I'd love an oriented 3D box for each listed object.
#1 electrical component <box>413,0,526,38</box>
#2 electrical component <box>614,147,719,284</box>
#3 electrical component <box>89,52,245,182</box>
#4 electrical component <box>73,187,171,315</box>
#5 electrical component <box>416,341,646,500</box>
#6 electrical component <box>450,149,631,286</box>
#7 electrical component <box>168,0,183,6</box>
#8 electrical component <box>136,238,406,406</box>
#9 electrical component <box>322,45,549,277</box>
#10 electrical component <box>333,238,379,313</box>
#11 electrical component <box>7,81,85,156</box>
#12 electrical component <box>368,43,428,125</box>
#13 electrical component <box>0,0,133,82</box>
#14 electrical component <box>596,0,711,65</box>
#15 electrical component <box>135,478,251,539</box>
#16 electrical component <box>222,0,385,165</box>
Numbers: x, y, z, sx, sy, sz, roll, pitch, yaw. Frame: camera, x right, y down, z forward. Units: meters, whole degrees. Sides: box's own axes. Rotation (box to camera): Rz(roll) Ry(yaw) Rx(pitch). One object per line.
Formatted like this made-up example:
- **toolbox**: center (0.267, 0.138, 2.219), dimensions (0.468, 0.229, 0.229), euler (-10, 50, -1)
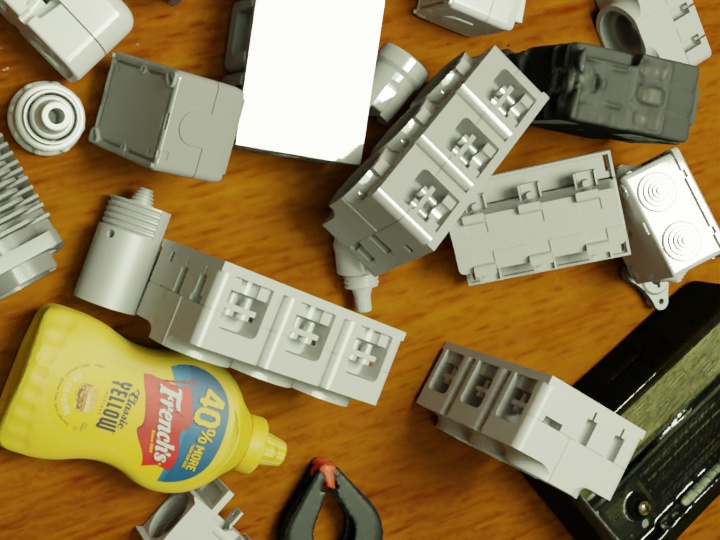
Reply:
- **electrical component**: center (0.089, -0.221, 0.774), dimensions (0.061, 0.062, 0.096), euler (16, 90, -23)
- **electrical component**: center (0.227, -0.038, 0.826), dimensions (0.048, 0.100, 0.099), euler (-26, 88, -7)
- **electrical component**: center (-0.125, -0.098, 0.688), dimensions (0.061, 0.096, 0.061), euler (9, 101, -45)
- **electrical component**: center (-0.154, -0.015, 0.707), dimensions (0.043, 0.043, 0.081), euler (20, 88, -23)
- **electrical component**: center (0.115, 0.109, 0.774), dimensions (0.089, 0.150, 0.061), euler (31, 83, -23)
- **electrical component**: center (0.128, -0.034, 0.780), dimensions (0.121, 0.063, 0.078), euler (-12, 104, 14)
- **electrical component**: center (-0.107, -0.214, 0.661), dimensions (0.063, 0.121, 0.078), euler (16, 90, -21)
- **electrical component**: center (-0.060, 0.039, 0.711), dimensions (0.150, 0.089, 0.061), euler (23, 87, -36)
- **electrical component**: center (0.048, -0.077, 0.738), dimensions (0.062, 0.089, 0.150), euler (43, 65, -11)
- **electrical component**: center (0.000, 0.000, 0.777), dimensions (0.035, 0.035, 0.061), euler (-10, 102, -21)
- **electrical component**: center (-0.193, -0.095, 0.671), dimensions (0.048, 0.062, 0.048), euler (-3, 97, -22)
- **electrical component**: center (0.020, -0.132, 0.769), dimensions (0.040, 0.040, 0.046), euler (38, 87, -22)
- **electrical component**: center (-0.190, -0.172, 0.668), dimensions (0.059, 0.054, 0.095), euler (-47, 110, -11)
- **electrical component**: center (0.224, -0.193, 0.840), dimensions (0.056, 0.050, 0.089), euler (-31, 107, -17)
- **electrical component**: center (-0.114, 0.186, 0.747), dimensions (0.081, 0.042, 0.063), euler (-47, 112, -11)
- **electrical component**: center (-0.040, -0.152, 0.728), dimensions (0.089, 0.062, 0.150), euler (7, 93, -23)
